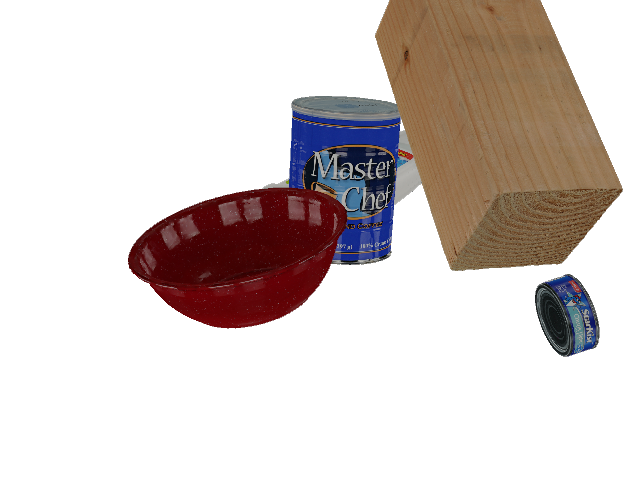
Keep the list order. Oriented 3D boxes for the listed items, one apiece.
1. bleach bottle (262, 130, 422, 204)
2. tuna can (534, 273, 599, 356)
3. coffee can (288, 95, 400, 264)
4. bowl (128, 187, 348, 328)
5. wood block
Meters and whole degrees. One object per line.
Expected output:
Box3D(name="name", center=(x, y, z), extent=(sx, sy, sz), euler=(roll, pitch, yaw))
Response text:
Box3D(name="bleach bottle", center=(0.050, -0.072, 1.247), extent=(0.103, 0.068, 0.250), euler=(28, 44, 33))
Box3D(name="tuna can", center=(0.267, 0.082, 1.162), extent=(0.033, 0.086, 0.086), euler=(-17, 3, -10))
Box3D(name="coffee can", center=(0.021, -0.059, 1.001), extent=(0.103, 0.140, 0.103), euler=(3, 15, -1))
Box3D(name="bowl", center=(-0.055, 0.018, 0.781), extent=(0.162, 0.055, 0.162), euler=(-10, 25, 4))
Box3D(name="wood block", center=(0.114, -0.092, 0.730), extent=(0.090, 0.206, 0.091), euler=(-3, -32, -19))
